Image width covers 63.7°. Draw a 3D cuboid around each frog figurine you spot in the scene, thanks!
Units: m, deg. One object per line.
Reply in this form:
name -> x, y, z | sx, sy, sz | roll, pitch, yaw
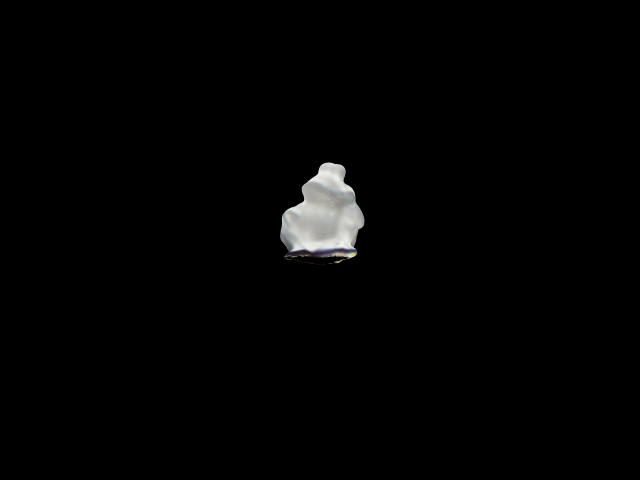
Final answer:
frog figurine -> 0.003, -0.043, 0.850 | 0.137, 0.161, 0.121 | -5, -16, 19
